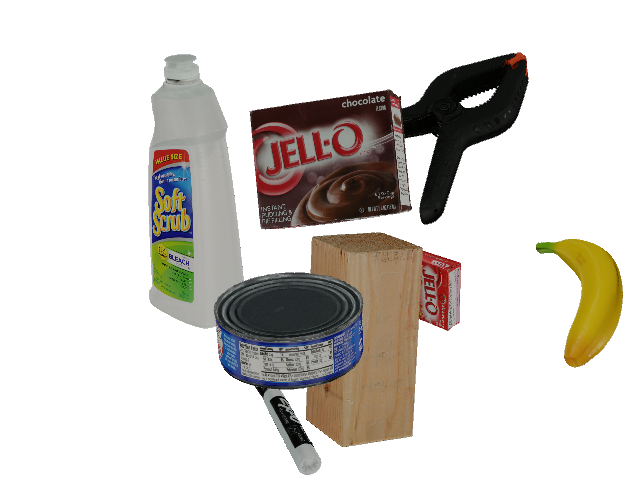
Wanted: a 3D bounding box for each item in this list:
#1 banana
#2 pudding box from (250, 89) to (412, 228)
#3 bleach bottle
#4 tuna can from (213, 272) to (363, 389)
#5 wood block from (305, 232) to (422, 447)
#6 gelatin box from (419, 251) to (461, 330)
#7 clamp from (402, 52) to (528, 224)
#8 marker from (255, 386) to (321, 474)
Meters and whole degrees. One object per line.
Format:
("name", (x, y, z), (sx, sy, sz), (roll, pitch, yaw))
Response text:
("banana", (0.252, 0.050, 1.008), (0.070, 0.037, 0.197), (-28, 25, 18))
("pudding box", (0.007, -0.058, 0.790), (0.114, 0.090, 0.039), (-6, -2, 18))
("bleach bottle", (-0.124, -0.048, 0.993), (0.067, 0.251, 0.103), (-24, 32, -39))
("tuna can", (-0.017, 0.051, 0.614), (0.086, 0.034, 0.086), (-2, 23, 1))
("wood block", (0.044, 0.102, 1.137), (0.090, 0.206, 0.091), (-4, 13, -27))
("gelatin box", (0.140, 0.061, 1.353), (0.073, 0.089, 0.030), (21, 35, 38))
("clamp", (0.120, -0.103, 0.986), (0.209, 0.036, 0.165), (-31, 48, -13))
("marker", (-0.029, 0.142, 0.856), (0.020, 0.020, 0.121), (0, 28, -23))
